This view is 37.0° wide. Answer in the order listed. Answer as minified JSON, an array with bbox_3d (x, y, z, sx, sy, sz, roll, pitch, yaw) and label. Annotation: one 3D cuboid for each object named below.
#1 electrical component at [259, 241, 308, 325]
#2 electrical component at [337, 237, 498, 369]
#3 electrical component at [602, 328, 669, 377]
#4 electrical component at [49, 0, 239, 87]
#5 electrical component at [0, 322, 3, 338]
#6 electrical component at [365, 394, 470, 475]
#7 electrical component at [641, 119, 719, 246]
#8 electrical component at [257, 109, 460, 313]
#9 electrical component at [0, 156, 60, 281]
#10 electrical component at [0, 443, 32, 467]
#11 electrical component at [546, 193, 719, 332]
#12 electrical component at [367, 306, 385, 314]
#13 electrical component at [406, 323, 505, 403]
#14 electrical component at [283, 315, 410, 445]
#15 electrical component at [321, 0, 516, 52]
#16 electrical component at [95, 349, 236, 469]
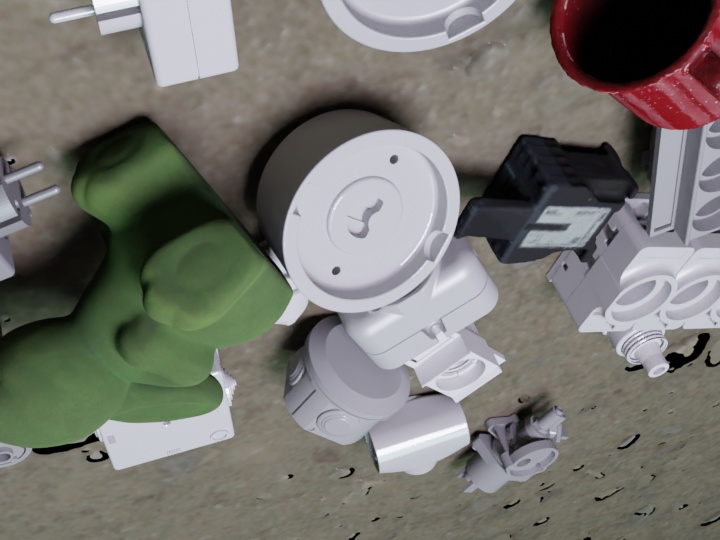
[{"bbox_3d":[-0.049,0.002,0.651,0.043,0.043,0.062,-7,140,-21],"label":"electrical component"},{"bbox_3d":[0.033,0.013,0.696,0.095,0.053,0.059,-32,140,7],"label":"electrical component"},{"bbox_3d":[0.222,0.055,0.849,0.048,0.062,0.048,-15,144,-11],"label":"electrical component"},{"bbox_3d":[-0.098,-0.123,0.461,0.076,0.047,0.083,-15,144,-11],"label":"electrical component"},{"bbox_3d":[-0.246,0.049,0.589,0.096,0.061,0.061,-8,142,-20],"label":"electrical component"},{"bbox_3d":[0.046,0.141,0.881,0.077,0.044,0.079,-16,144,-9],"label":"electrical component"},{"bbox_3d":[0.213,-0.081,0.669,0.079,0.063,0.121,-20,144,-4],"label":"electrical component"},{"bbox_3d":[-0.006,-0.037,0.601,0.108,0.060,0.108,-15,123,-24],"label":"electrical component"},{"bbox_3d":[-0.187,-0.032,0.529,0.077,0.047,0.065,-22,144,-1],"label":"electrical component"},{"bbox_3d":[-0.219,0.085,0.647,0.044,0.065,0.044,-15,144,-11],"label":"electrical component"},{"bbox_3d":[0.228,-0.002,0.780,0.150,0.061,0.089,0,138,-29],"label":"electrical component"},{"bbox_3d":[0.000,0.000,0.659,0.035,0.061,0.035,-15,143,-11],"label":"electrical component"},{"bbox_3d":[0.061,0.052,0.757,0.042,0.063,0.081,-36,142,20],"label":"electrical component"},{"bbox_3d":[-0.010,0.075,0.736,0.080,0.080,0.051,8,139,-35],"label":"electrical component"},{"bbox_3d":[0.024,-0.157,0.471,0.108,0.060,0.108,-15,143,-11],"label":"electrical component"},{"bbox_3d":[-0.131,0.082,0.705,0.100,0.048,0.099,-15,143,-11],"label":"electrical component"}]
